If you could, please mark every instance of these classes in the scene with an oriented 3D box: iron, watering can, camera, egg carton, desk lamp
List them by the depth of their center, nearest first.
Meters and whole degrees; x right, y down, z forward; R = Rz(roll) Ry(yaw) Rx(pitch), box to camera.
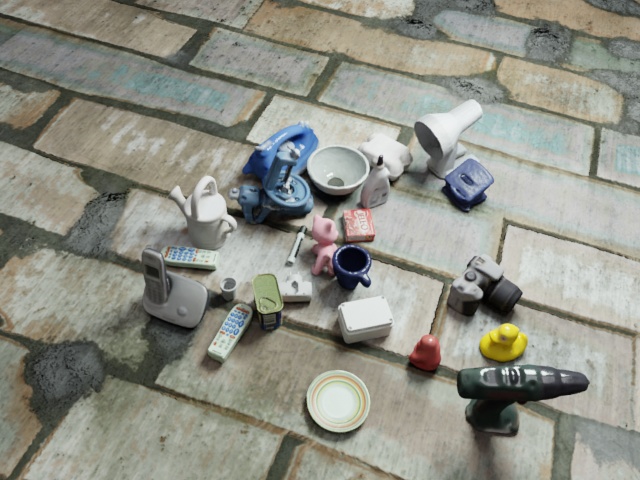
[{"bbox_3d":[0.389,0.112,1.324,0.136,0.101,0.143,36,58,21],"label":"camera"},{"bbox_3d":[-0.279,-0.072,1.360,0.173,0.194,0.101,5,52,0],"label":"watering can"},{"bbox_3d":[0.348,-0.270,1.544,0.204,0.213,0.117,-27,59,-22],"label":"desk lamp"},{"bbox_3d":[-0.088,-0.254,1.546,0.118,0.141,0.259,36,58,22],"label":"iron"},{"bbox_3d":[0.178,-0.233,1.594,0.150,0.069,0.107,33,57,20],"label":"egg carton"}]

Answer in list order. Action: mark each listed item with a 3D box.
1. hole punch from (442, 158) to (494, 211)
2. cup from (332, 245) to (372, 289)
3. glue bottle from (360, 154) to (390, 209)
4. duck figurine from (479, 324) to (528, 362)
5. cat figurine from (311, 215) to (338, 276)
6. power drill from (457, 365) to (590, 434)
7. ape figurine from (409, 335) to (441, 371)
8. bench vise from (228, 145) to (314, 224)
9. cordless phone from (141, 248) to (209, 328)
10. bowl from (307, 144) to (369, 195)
[{"bbox_3d":[0.395,-0.149,1.532,0.101,0.091,0.108,-27,59,-22],"label":"hole punch"},{"bbox_3d":[0.078,0.081,1.331,0.092,0.095,0.117,-26,59,-22],"label":"cup"},{"bbox_3d":[0.147,-0.154,1.466,0.078,0.173,0.037,-20,56,-18],"label":"glue bottle"},{"bbox_3d":[0.410,0.216,1.256,0.104,0.086,0.077,-4,53,-7],"label":"duck figurine"},{"bbox_3d":[0.013,0.005,1.370,0.067,0.118,0.127,-1,53,-5],"label":"cat figurine"},{"bbox_3d":[0.371,0.302,1.109,0.229,0.208,0.075,4,52,-1],"label":"power drill"},{"bbox_3d":[0.228,0.234,1.225,0.078,0.092,0.076,-21,56,-18],"label":"ape figurine"},{"bbox_3d":[-0.114,-0.127,1.398,0.208,0.220,0.121,-20,56,-18],"label":"bench vise"},{"bbox_3d":[-0.316,0.099,1.232,0.147,0.185,0.094,16,53,8],"label":"cordless phone"},{"bbox_3d":[0.047,-0.176,1.538,0.167,0.075,0.167,2,52,-2],"label":"bowl"}]
